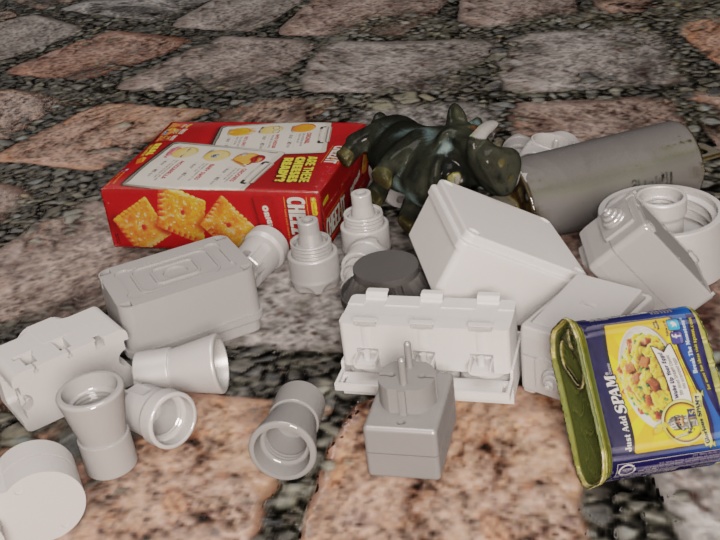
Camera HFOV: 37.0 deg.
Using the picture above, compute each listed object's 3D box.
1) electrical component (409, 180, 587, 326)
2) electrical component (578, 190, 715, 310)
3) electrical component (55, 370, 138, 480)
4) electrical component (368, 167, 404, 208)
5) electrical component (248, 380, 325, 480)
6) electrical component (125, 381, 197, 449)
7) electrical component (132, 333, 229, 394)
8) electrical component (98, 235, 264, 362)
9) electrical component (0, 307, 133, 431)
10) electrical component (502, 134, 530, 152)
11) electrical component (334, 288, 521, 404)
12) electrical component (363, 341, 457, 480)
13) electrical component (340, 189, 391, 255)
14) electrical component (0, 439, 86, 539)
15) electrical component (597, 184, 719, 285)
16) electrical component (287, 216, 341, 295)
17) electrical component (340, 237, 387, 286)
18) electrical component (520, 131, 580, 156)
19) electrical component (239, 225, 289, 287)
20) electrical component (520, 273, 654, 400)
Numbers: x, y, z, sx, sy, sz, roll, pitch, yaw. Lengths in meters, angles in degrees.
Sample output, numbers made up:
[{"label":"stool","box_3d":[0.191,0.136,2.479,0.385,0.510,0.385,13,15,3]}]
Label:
[{"label":"electrical component","box_3d":[0.103,-0.010,0.823,0.109,0.056,0.108,19,23,-18]},{"label":"electrical component","box_3d":[0.203,-0.007,0.793,0.061,0.096,0.061,-40,19,21]},{"label":"electrical component","box_3d":[-0.170,0.105,0.706,0.044,0.065,0.044,-7,28,4]},{"label":"electrical component","box_3d":[0.036,-0.089,1.040,0.045,0.045,0.055,-12,29,-9]},{"label":"electrical component","box_3d":[-0.045,0.102,0.710,0.044,0.044,0.065,-2,24,10]},{"label":"electrical component","box_3d":[-0.142,0.098,0.741,0.046,0.040,0.040,12,33,42]},{"label":"electrical component","box_3d":[-0.133,0.073,0.784,0.065,0.044,0.044,-9,28,7]},{"label":"electrical component","box_3d":[-0.142,0.025,0.857,0.113,0.057,0.078,-18,30,-20]},{"label":"electrical component","box_3d":[-0.221,0.070,0.797,0.089,0.050,0.056,-25,34,-29]},{"label":"electrical component","box_3d":[0.156,-0.108,1.060,0.035,0.035,0.061,0,31,12]},{"label":"electrical component","box_3d":[0.049,0.052,0.756,0.121,0.063,0.078,2,29,16]},{"label":"electrical component","box_3d":[0.031,0.083,0.689,0.047,0.076,0.065,1,29,15]},{"label":"electrical component","box_3d":[0.004,-0.039,0.937,0.043,0.062,0.043,-5,28,3]},{"label":"electrical component","box_3d":[-0.233,0.155,0.640,0.138,0.052,0.073,-17,30,-17]},{"label":"electrical component","box_3d":[0.244,-0.033,0.873,0.108,0.060,0.108,-5,28,3]},{"label":"electrical component","box_3d":[-0.040,-0.014,0.900,0.043,0.062,0.043,-6,28,3]},{"label":"electrical component","box_3d":[0.000,0.000,0.895,0.035,0.035,0.061,5,33,21]},{"label":"electrical component","box_3d":[0.195,-0.096,1.017,0.079,0.044,0.077,22,31,23]},{"label":"electrical component","box_3d":[-0.089,-0.011,0.930,0.040,0.040,0.046,8,37,25]},{"label":"electrical component","box_3d":[0.153,0.050,0.739,0.062,0.061,0.096,17,36,37]}]
